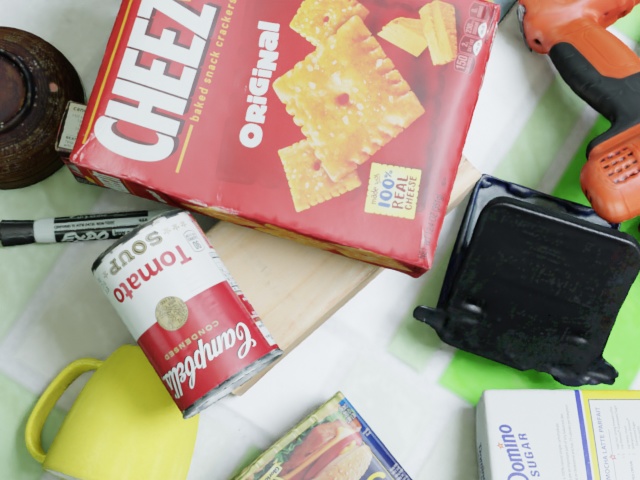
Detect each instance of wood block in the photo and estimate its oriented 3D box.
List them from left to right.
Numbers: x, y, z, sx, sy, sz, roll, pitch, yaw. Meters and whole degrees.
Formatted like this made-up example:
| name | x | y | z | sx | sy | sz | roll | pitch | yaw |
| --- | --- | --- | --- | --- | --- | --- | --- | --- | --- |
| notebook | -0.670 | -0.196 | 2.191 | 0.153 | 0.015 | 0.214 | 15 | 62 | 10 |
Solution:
| name | x | y | z | sx | sy | sz | roll | pitch | yaw |
| --- | --- | --- | --- | --- | --- | --- | --- | --- | --- |
| wood block | -0.005 | 0.000 | 0.701 | 0.206 | 0.091 | 0.090 | -41 | 85 | -7 |

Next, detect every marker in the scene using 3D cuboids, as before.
| name | x | y | z | sx | sy | sz | roll | pitch | yaw |
| --- | --- | --- | --- | --- | --- | --- | --- | --- | --- |
| marker | -0.162 | -0.008 | 0.730 | 0.121 | 0.020 | 0.020 | -4 | 82 | -3 |

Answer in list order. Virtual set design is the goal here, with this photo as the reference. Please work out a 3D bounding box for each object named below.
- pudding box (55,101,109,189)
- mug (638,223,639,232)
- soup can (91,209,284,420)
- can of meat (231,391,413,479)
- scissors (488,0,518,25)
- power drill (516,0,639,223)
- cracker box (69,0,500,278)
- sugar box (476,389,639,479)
| name | x | y | z | sx | sy | sz | roll | pitch | yaw |
| --- | --- | --- | --- | --- | --- | --- | --- | --- | --- |
| pudding box | -0.110 | -0.052 | 0.703 | 0.113 | 0.090 | 0.039 | 11 | 81 | -2 |
| mug | 0.286 | -0.011 | 0.714 | 0.117 | 0.093 | 0.081 | -39 | 91 | 14 |
| soup can | -0.076 | 0.042 | 0.611 | 0.068 | 0.068 | 0.102 | -33 | 83 | -7 |
| can of meat | 0.002 | 0.161 | 0.697 | 0.102 | 0.057 | 0.084 | -39 | 83 | -8 |
| scissors | 0.157 | -0.176 | 0.771 | 0.201 | 0.016 | 0.096 | 9 | 83 | -1 |
| power drill | 0.227 | -0.118 | 0.696 | 0.184 | 0.057 | 0.188 | -27 | 54 | 5 |
| cracker box | -0.018 | -0.086 | 0.629 | 0.213 | 0.072 | 0.164 | 17 | 83 | 0 |
| sugar box | 0.194 | 0.148 | 0.703 | 0.176 | 0.048 | 0.093 | 0 | 62 | 0 |
